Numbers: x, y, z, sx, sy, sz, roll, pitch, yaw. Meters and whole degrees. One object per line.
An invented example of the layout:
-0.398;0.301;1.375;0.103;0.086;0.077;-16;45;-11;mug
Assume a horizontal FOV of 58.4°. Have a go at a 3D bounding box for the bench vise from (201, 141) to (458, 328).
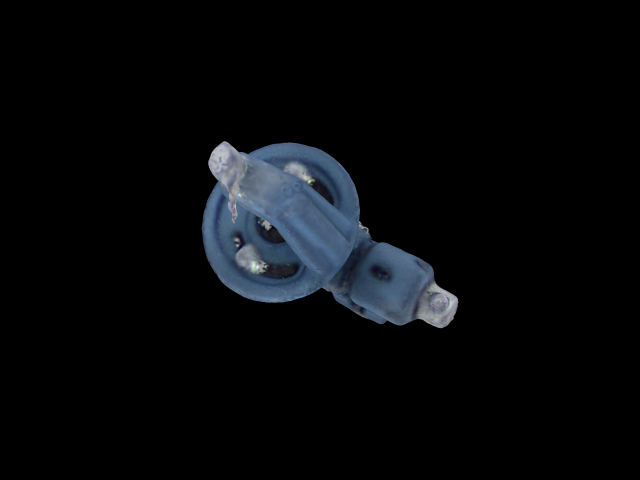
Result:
0.006;-0.010;0.402;0.207;0.220;0.121;10;82;2;bench vise
